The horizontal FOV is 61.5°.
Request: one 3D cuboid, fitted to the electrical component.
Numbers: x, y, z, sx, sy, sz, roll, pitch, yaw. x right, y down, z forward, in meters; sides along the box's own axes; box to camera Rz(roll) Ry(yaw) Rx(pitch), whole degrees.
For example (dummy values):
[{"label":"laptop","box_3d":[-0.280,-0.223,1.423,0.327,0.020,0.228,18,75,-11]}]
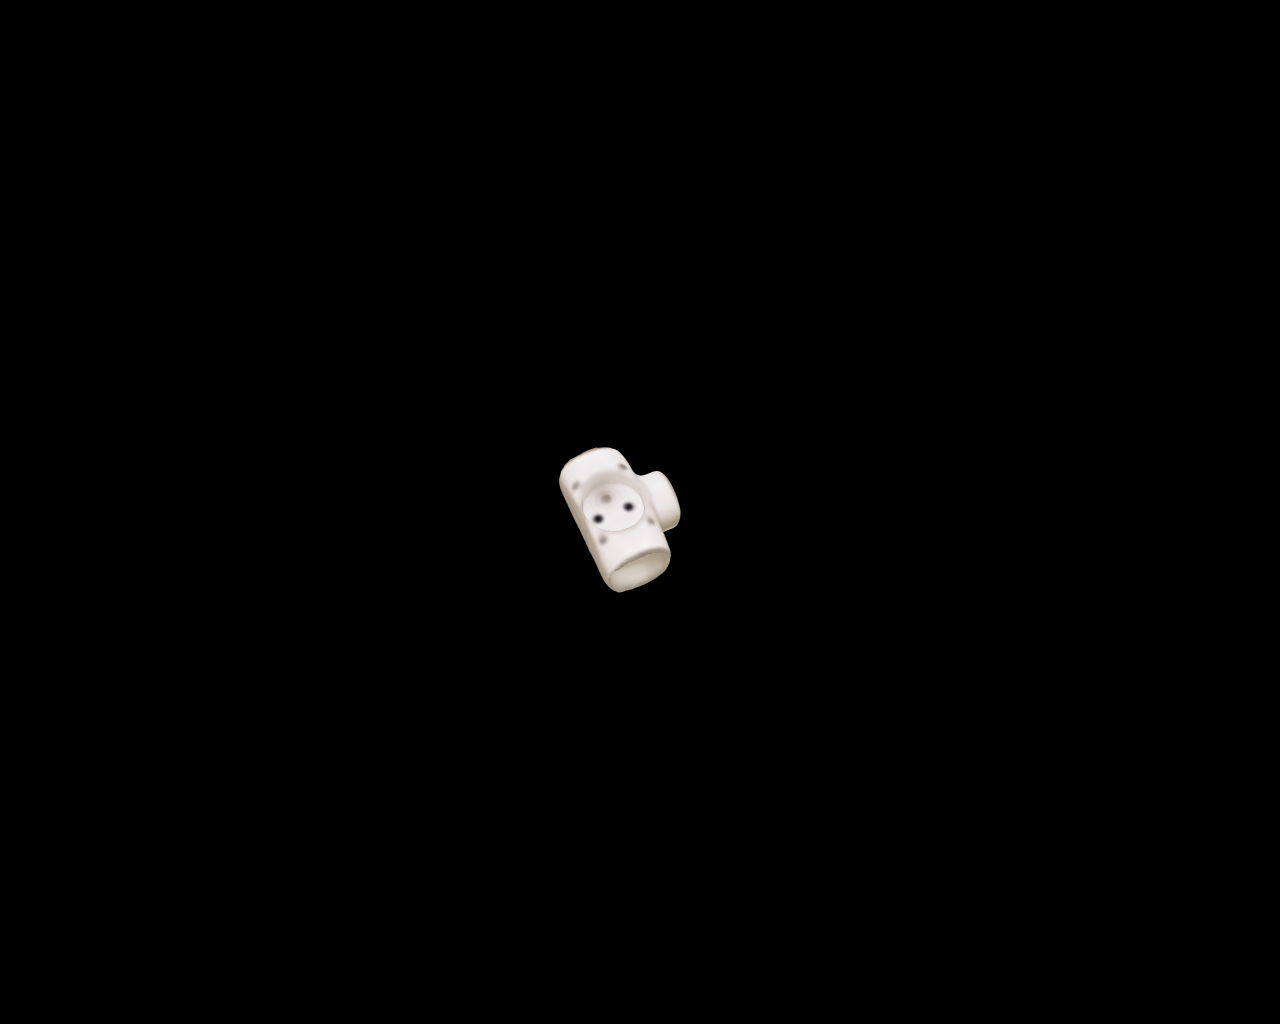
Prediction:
[{"label":"electrical component","box_3d":[0.001,-0.003,0.650,0.079,0.077,0.044,-21,-28,-12]}]
